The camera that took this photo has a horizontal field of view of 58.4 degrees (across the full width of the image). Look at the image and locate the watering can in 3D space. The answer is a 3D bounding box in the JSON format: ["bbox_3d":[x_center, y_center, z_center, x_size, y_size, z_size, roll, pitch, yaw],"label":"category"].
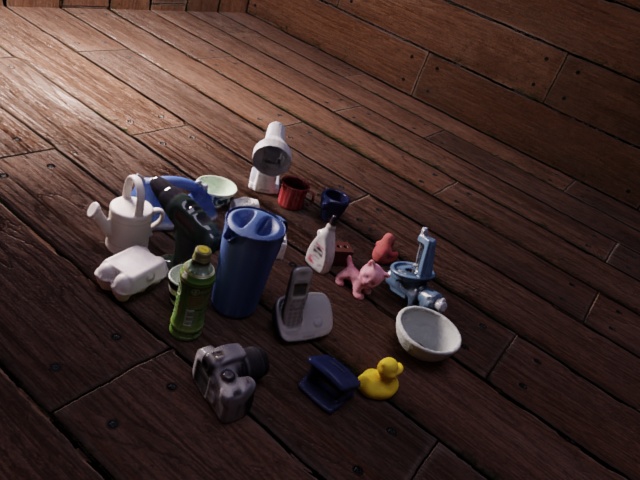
[{"bbox_3d":[-0.453,-0.061,1.356,0.100,0.194,0.173,33,34,21],"label":"watering can"}]

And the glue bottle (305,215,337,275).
[{"bbox_3d":[0.014,0.005,1.536,0.078,0.173,0.037,37,35,27],"label":"glue bottle"}]

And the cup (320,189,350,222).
[{"bbox_3d":[0.032,-0.096,1.780,0.091,0.095,0.118,31,33,19],"label":"cup"}]

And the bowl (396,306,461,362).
[{"bbox_3d":[0.254,0.242,1.398,0.167,0.075,0.167,14,31,-9],"label":"bowl"}]

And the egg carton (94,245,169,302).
[{"bbox_3d":[-0.419,0.073,1.285,0.107,0.069,0.151,30,32,16],"label":"egg carton"}]

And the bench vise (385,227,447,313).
[{"bbox_3d":[0.279,0.090,1.509,0.206,0.220,0.122,38,36,28],"label":"bench vise"}]

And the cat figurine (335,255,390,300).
[{"bbox_3d":[0.116,0.089,1.516,0.127,0.118,0.067,34,34,22],"label":"cat figurine"}]

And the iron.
[{"bbox_3d":[-0.382,-0.113,1.528,0.259,0.141,0.118,-4,38,-33],"label":"iron"}]

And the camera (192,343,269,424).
[{"bbox_3d":[-0.159,0.257,1.115,0.137,0.101,0.142,-9,41,-39],"label":"camera"}]

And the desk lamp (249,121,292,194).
[{"bbox_3d":[-0.158,-0.253,1.803,0.118,0.213,0.203,13,32,-11],"label":"desk lamp"}]

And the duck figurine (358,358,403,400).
[{"bbox_3d":[0.135,0.292,1.241,0.105,0.086,0.077,-1,37,-30],"label":"duck figurine"}]

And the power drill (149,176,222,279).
[{"bbox_3d":[-0.328,-0.012,1.336,0.229,0.208,0.076,33,34,21],"label":"power drill"}]

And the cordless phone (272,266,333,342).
[{"bbox_3d":[-0.026,0.137,1.296,0.148,0.185,0.094,-5,39,-35],"label":"cordless phone"}]

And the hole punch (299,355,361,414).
[{"bbox_3d":[0.024,0.283,1.189,0.108,0.091,0.101,36,35,25],"label":"hole punch"}]

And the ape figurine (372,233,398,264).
[{"bbox_3d":[0.196,0.021,1.692,0.076,0.092,0.077,-7,40,-37],"label":"ape figurine"}]
